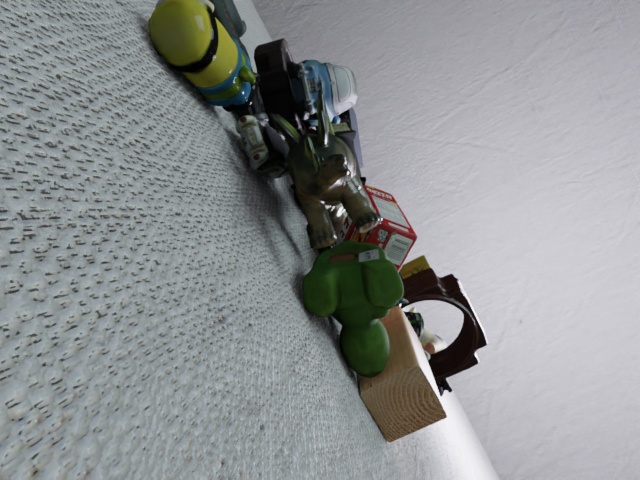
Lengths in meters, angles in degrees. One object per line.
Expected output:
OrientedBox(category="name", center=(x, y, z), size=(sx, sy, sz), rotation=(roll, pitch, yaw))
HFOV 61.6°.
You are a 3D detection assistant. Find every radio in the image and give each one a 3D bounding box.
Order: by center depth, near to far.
OrientedBox(category="radio", center=(0.041, -0.207, 1.103), size=(0.229, 0.073, 0.131), rotation=(-48, 129, -80))

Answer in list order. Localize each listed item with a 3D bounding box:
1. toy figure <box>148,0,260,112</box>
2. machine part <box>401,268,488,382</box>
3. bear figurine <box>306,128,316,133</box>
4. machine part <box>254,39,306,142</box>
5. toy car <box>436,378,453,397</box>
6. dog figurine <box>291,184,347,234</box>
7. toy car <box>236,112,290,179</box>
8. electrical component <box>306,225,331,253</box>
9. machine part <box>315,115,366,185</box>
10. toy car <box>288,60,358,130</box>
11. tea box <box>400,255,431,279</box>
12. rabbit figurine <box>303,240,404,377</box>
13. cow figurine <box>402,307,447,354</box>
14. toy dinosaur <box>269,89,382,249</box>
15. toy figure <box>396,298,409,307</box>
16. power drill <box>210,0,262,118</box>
OrientedBox(category="toy figure", center=(-0.132, -0.217, 0.647), size=(0.089, 0.082, 0.180), rotation=(64, 6, 28))
OrientedBox(category="machine part", center=(0.202, 0.172, 1.036), size=(0.201, 0.201, 0.087), rotation=(60, 11, -19))
OrientedBox(category="bear figurine", center=(-0.046, -0.237, 1.086), size=(0.196, 0.132, 0.120), rotation=(59, -20, 20))
OrientedBox(category="machine part", center=(-0.067, -0.253, 0.921), size=(0.179, 0.056, 0.179), rotation=(-12, 91, -85))
OrientedBox(category="toy car", center=(0.241, 0.316, 1.207), size=(0.053, 0.089, 0.202), rotation=(59, 7, 2))
OrientedBox(category="dog figurine", center=(0.022, -0.042, 1.053), size=(0.172, 0.121, 0.190), rotation=(60, 22, 6))
OrientedBox(category="toy car", center=(-0.079, -0.136, 0.806), size=(0.201, 0.056, 0.073), rotation=(-7, 76, -80))
OrientedBox(category="electrical component", center=(-0.002, -0.003, 0.965), size=(0.063, 0.021, 0.094), rotation=(56, 11, -37))
OrientedBox(category="machine part", center=(0.040, -0.157, 0.953), size=(0.039, 0.084, 0.139), rotation=(-46, -118, 57))
OrientedBox(category="toy car", center=(0.009, -0.244, 0.868), size=(0.161, 0.103, 0.109), rotation=(-63, 141, -84))
OrientedBox(category="tea box", center=(0.182, 0.102, 1.254), size=(0.068, 0.170, 0.098), rotation=(63, 6, 9))
OrientedBox(category="rabbit figurine", center=(0.042, 0.096, 0.721), size=(0.159, 0.121, 0.170), rotation=(-112, -170, -73))
OrientedBox(category="cow figurine", center=(0.218, 0.219, 1.266), size=(0.127, 0.085, 0.195), rotation=(9, 21, -47))
OrientedBox(category="toy dinosaur", center=(0.008, -0.094, 0.752), size=(0.471, 0.105, 0.198), rotation=(-161, -127, -88))
OrientedBox(category="toy figure", center=(0.105, 0.092, 0.970), size=(0.057, 0.064, 0.154), rotation=(49, -6, -15))
OrientedBox(category="power drill", center=(-0.156, -0.315, 0.856), size=(0.207, 0.086, 0.231), rotation=(-96, 165, -50))
